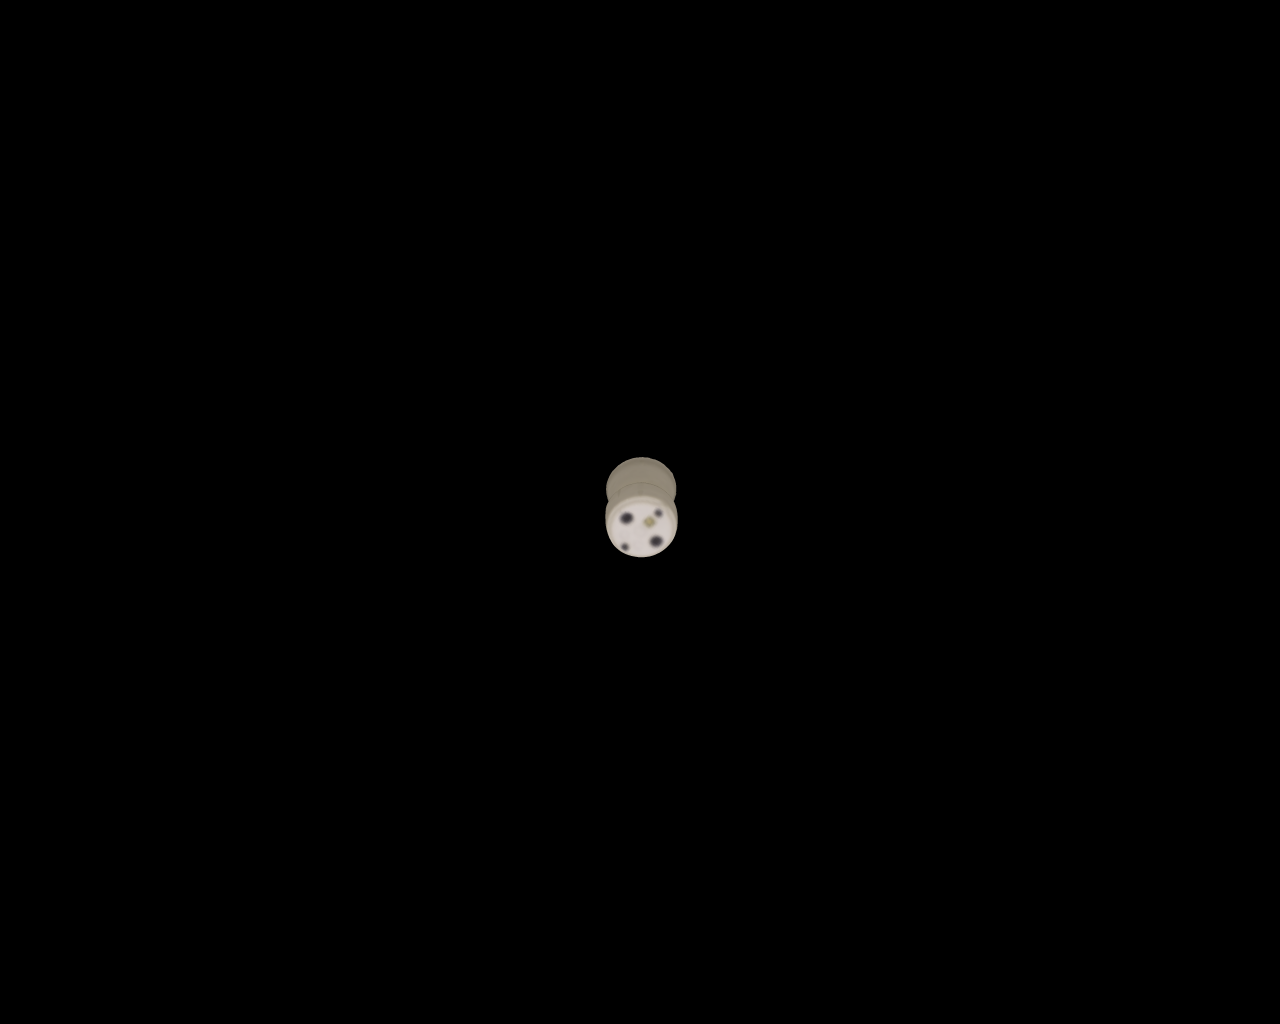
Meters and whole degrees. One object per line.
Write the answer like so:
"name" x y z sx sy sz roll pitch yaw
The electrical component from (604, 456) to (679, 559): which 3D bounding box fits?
"electrical component" 0.001 -0.003 0.650 0.045 0.044 0.055 0 28 0
